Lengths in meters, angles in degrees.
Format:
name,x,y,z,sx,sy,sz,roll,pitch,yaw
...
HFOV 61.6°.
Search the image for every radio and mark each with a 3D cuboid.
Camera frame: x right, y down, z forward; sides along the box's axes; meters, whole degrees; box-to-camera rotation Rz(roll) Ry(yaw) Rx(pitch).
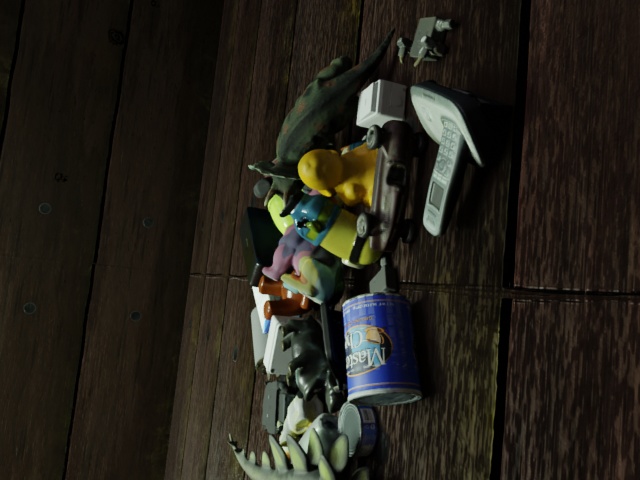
name,x,y,z,sx,sy,sz,roll,pitch,yaw
radio,-0.113,0.017,1.292,0.230,0.131,0.073,-109,33,-49

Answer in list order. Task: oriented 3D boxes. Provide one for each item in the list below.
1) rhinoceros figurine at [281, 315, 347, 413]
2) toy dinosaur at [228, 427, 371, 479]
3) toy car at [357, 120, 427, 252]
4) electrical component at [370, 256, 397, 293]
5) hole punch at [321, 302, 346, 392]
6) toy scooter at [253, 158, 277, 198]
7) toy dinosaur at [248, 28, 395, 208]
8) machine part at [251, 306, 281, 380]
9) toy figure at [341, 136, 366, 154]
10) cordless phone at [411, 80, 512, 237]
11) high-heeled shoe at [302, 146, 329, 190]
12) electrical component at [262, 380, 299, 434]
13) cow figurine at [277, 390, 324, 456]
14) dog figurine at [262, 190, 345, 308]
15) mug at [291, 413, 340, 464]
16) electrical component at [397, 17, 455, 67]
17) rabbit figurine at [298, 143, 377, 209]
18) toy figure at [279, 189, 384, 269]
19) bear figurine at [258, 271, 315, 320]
name,x,y,z,sx,sy,sz,roll,pitch,yaw
rhinoceros figurine,-0.010,0.228,0.987,0.073,0.112,0.190,98,155,-46
toy dinosaur,-0.018,0.403,0.846,0.472,0.105,0.198,-11,76,46
toy car,0.110,-0.083,0.817,0.053,0.089,0.202,175,103,-71
electrical component,0.101,0.075,0.872,0.063,0.021,0.094,125,152,-51
hole punch,0.054,0.166,0.904,0.115,0.092,0.142,79,180,-56
toy scooter,-0.081,-0.164,1.298,0.184,0.075,0.135,-39,1,2
toy dinosaur,-0.011,-0.219,1.013,0.404,0.131,0.192,-54,4,42
machine part,-0.126,0.239,1.310,0.243,0.079,0.079,-106,32,-50
toy figure,0.053,-0.144,1.036,0.064,0.058,0.154,54,147,4
cordless phone,0.162,-0.108,0.712,0.147,0.089,0.184,-124,42,-60
high-heeled shoe,-0.007,-0.208,1.219,0.145,0.086,0.248,-37,-58,-65
electrical component,-0.085,0.371,1.196,0.134,0.058,0.115,145,127,-63
cow figurine,-0.046,0.367,1.082,0.098,0.068,0.167,-98,29,-47
dog figurine,-0.002,-0.003,0.990,0.192,0.108,0.219,18,78,44
mug,0.009,0.356,0.952,0.109,0.081,0.107,-40,-25,-62
electrical component,0.161,-0.305,0.830,0.102,0.045,0.078,-125,45,-60
rabbit figurine,0.041,-0.117,0.896,0.162,0.173,0.121,-153,68,-63
toy figure,0.025,-0.019,0.894,0.082,0.180,0.089,-58,4,-26
bear figurine,-0.045,0.064,1.113,0.120,0.132,0.195,-109,28,-49
